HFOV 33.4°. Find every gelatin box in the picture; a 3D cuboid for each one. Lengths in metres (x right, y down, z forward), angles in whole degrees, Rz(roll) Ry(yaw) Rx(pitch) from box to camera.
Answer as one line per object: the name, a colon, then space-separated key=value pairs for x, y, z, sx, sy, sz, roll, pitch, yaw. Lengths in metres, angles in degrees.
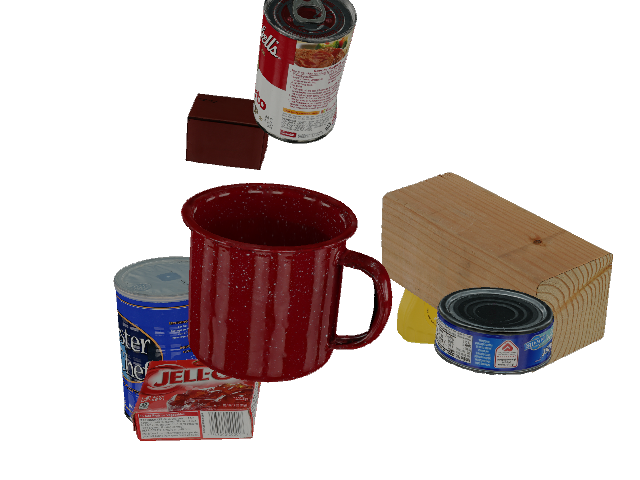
gelatin box: x=-0.093 y=0.119 z=0.812 sx=0.089 sy=0.030 sz=0.073 roll=-2 pitch=25 yaw=4

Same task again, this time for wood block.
wood block: x=0.153 y=0.021 z=0.972 sx=0.090 sy=0.090 sz=0.206 roll=-19 pitch=33 yaw=-29

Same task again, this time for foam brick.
foam brick: x=-0.091 y=-0.109 z=1.065 sx=0.078 sy=0.051 sz=0.053 roll=8 pitch=34 yaw=2

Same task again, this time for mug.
mug: x=-0.018 y=0.025 z=0.572 sx=0.117 sy=0.081 sz=0.093 roll=11 pitch=24 yaw=15

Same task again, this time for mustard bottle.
mustard bottle: x=0.146 y=0.027 z=1.288 sx=0.096 sy=0.192 sz=0.058 roll=0 pitch=15 yaw=-11

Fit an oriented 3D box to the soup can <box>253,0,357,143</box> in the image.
soup can: x=-0.014 y=-0.132 z=0.804 sx=0.068 sy=0.068 sz=0.102 roll=0 pitch=-42 yaw=-10

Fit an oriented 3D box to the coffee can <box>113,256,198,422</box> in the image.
coffee can: x=-0.144 y=0.098 z=1.034 sx=0.103 sy=0.140 sz=0.103 roll=-1 pitch=20 yaw=0

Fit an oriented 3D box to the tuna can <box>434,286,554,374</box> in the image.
tuna can: x=0.127 y=0.064 z=0.781 sx=0.086 sy=0.034 sz=0.086 roll=1 pitch=20 yaw=-1
